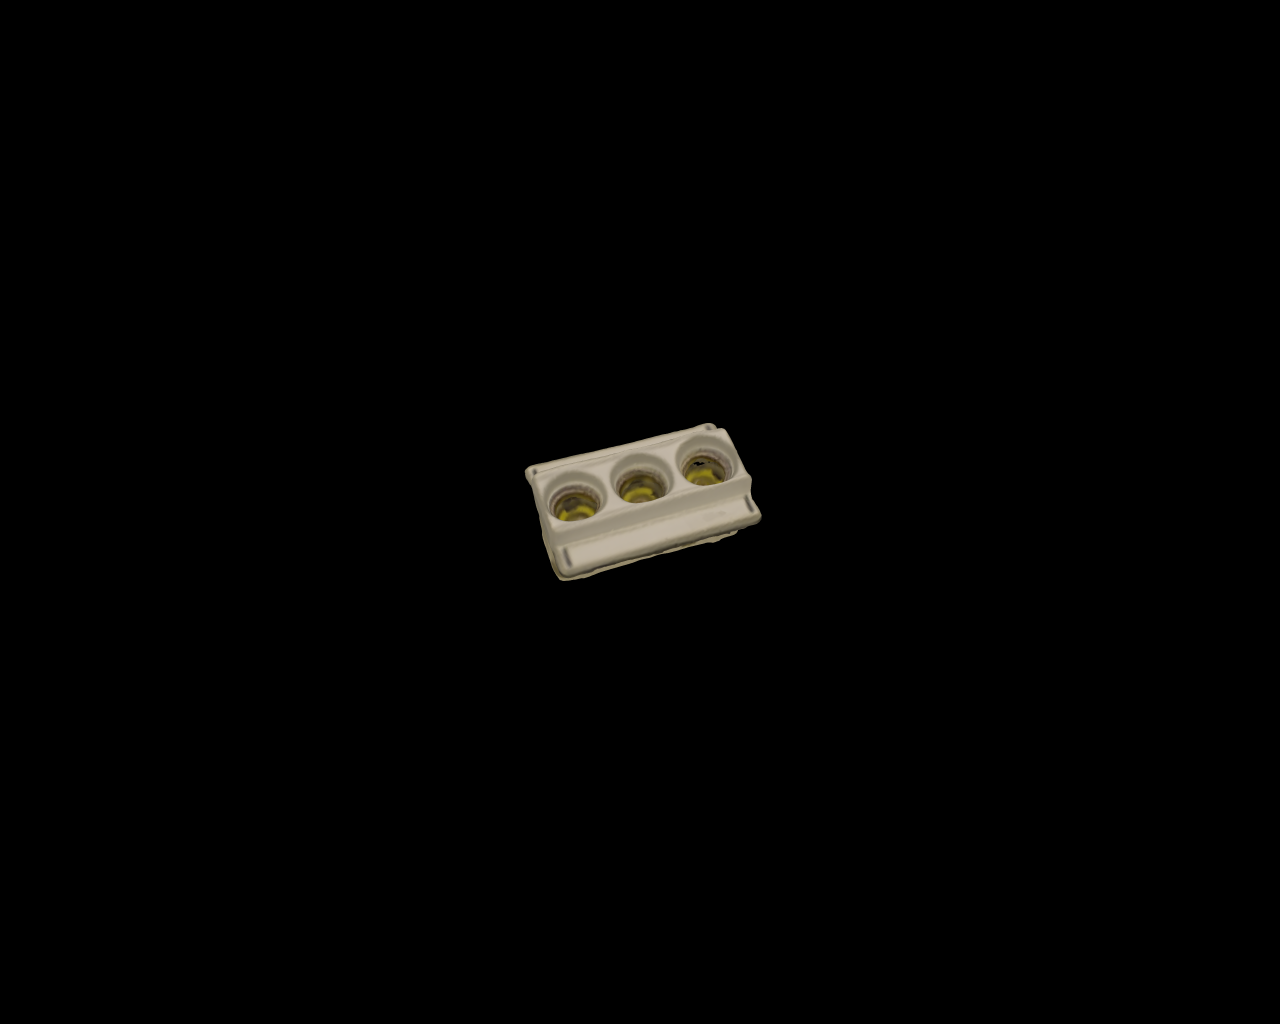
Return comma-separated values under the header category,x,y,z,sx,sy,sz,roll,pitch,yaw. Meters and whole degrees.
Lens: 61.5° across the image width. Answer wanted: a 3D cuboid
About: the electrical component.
category,x,y,z,sx,sy,sz,roll,pitch,yaw
electrical component,0.001,-0.003,0.650,0.121,0.079,0.063,-15,-35,-11
